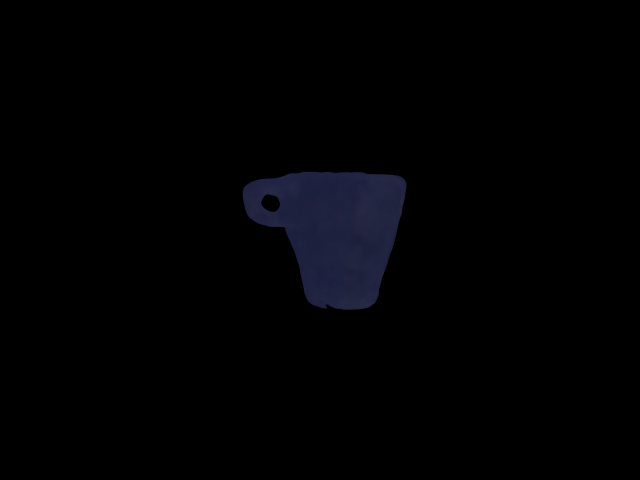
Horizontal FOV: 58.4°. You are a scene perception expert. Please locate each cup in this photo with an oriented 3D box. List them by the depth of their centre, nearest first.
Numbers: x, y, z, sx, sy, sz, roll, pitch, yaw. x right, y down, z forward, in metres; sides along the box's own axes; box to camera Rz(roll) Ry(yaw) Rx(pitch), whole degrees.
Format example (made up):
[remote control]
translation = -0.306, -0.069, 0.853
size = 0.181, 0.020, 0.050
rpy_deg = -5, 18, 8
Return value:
[cup]
translation = 0.004, 0.001, 0.400
size = 0.118, 0.095, 0.091
rpy_deg = -2, 4, -27
